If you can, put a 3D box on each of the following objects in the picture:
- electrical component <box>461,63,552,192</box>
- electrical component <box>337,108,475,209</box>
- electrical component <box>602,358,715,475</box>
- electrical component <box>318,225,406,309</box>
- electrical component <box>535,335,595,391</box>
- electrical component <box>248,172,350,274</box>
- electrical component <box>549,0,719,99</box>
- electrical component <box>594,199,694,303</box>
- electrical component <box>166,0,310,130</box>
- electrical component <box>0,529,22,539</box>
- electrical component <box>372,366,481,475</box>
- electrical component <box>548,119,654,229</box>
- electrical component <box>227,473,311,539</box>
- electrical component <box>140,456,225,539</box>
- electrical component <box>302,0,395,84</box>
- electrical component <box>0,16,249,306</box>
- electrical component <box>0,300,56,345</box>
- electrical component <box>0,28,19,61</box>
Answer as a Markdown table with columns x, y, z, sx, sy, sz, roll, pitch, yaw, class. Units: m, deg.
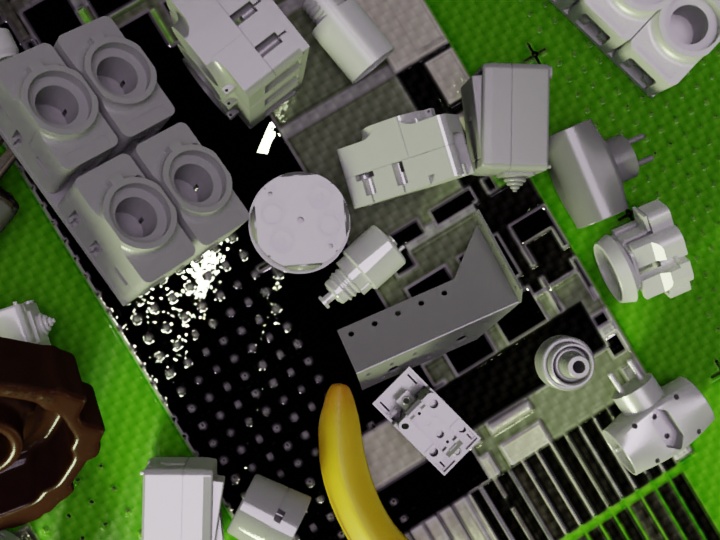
| x | y | z | sx | sy | sz | roll | pitch | yaw | class |
| --- | --- | --- | --- | --- | --- | --- | --- | --- | --- |
| 0.112 | -0.109 | 0.840 | 0.061 | 0.062 | 0.096 | 1 | 89 | -4 | electrical component |
| 0.034 | -0.087 | 0.825 | 0.089 | 0.050 | 0.055 | -16 | 91 | 21 | electrical component |
| 0.227 | 0.109 | 0.856 | 0.077 | 0.043 | 0.079 | -34 | 92 | -4 | electrical component |
| 0.000 | 0.000 | 0.841 | 0.078 | 0.040 | 0.040 | -42 | 92 | -3 | electrical component |
| 0.163 | 0.073 | 0.842 | 0.043 | 0.062 | 0.043 | 0 | 89 | -4 | electrical component |
| -0.047 | -0.037 | 0.833 | 0.080 | 0.051 | 0.080 | 0 | 89 | -4 | electrical component |
| 0.216 | -0.223 | 0.849 | 0.150 | 0.062 | 0.089 | 43 | 87 | -3 | electrical component |
| 0.222 | -0.009 | 0.848 | 0.057 | 0.058 | 0.078 | -23 | 115 | 0 | electrical component |
| -0.091 | -0.161 | 0.781 | 0.062 | 0.150 | 0.089 | -39 | 92 | -5 | electrical component |
| -0.281 | 0.230 | 0.815 | 0.045 | 0.045 | 0.055 | 39 | 86 | -3 | electrical component |
| 0.053 | 0.118 | 0.833 | 0.081 | 0.064 | 0.042 | 45 | 86 | -2 | electrical component |
| 0.195 | -0.083 | 0.855 | 0.079 | 0.043 | 0.077 | -23 | 91 | -4 | electrical component |
| -0.071 | 0.189 | 0.828 | 0.047 | 0.055 | 0.055 | 27 | 87 | 0 | electrical component |
| -0.134 | 0.193 | 0.818 | 0.061 | 0.062 | 0.096 | 1 | 89 | -4 | electrical component |
| -0.015 | -0.191 | 0.841 | 0.043 | 0.043 | 0.081 | -40 | 92 | -4 | electrical component |
| -0.179 | -0.084 | 0.795 | 0.105 | 0.060 | 0.186 | -37 | 93 | -35 | electrical component |
| -0.273 | 0.062 | 0.809 | 0.096 | 0.062 | 0.061 | -19 | 91 | -4 | electrical component |
| -0.290 | -0.179 | 0.819 | 0.045 | 0.045 | 0.055 | -26 | 92 | -4 | electrical component |
